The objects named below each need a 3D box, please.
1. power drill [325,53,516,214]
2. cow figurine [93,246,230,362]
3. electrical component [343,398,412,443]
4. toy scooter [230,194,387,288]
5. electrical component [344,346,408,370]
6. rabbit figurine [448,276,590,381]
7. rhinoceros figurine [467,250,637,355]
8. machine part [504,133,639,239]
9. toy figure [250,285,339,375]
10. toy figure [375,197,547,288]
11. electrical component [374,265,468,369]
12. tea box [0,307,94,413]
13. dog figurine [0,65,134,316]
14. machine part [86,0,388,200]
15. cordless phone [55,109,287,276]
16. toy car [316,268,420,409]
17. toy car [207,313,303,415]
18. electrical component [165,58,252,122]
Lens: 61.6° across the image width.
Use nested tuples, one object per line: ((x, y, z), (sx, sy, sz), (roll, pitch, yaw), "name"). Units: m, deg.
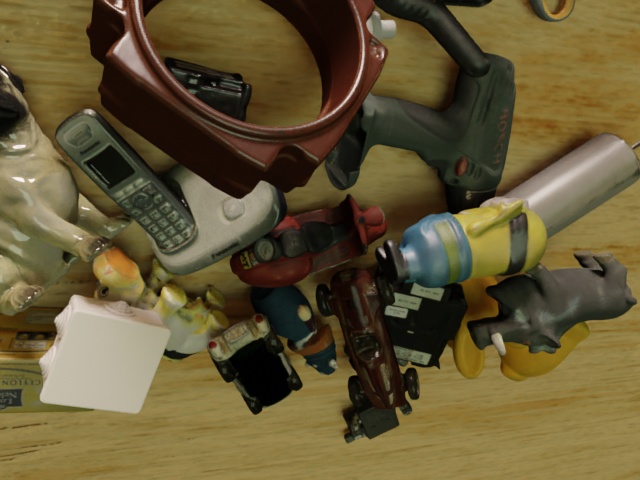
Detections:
((0.115, -0.090, 0.594), (0.207, 0.086, 0.231), (2, 118, -15), "power drill")
((-0.184, 0.073, 0.573), (0.098, 0.068, 0.167), (-41, 131, 12), "cow figurine")
((0.080, 0.252, 0.769), (0.102, 0.045, 0.078), (-18, 118, -9), "electrical component")
((-0.001, -0.002, 0.562), (0.184, 0.135, 0.075), (-16, 86, -17), "toy scooter")
((0.077, 0.159, 0.735), (0.063, 0.021, 0.094), (-45, 119, 7), "electrical component")
((0.238, 0.105, 0.728), (0.173, 0.122, 0.162), (36, 110, -15), "rabbit figurine")
((0.267, 0.076, 0.635), (0.190, 0.073, 0.112), (-16, 92, 2), "rhinoceros figurine")
((0.304, -0.059, 0.673), (0.243, 0.079, 0.079), (-34, 121, 0), "machine part")
((-0.022, 0.107, 0.653), (0.058, 0.064, 0.154), (-45, 120, -11), "toy figure")
((0.156, 0.009, 0.587), (0.180, 0.082, 0.089), (-18, 106, -9), "toy figure")
((0.116, 0.087, 0.673), (0.115, 0.058, 0.134), (15, 116, -4), "electrical component")
((-0.312, 0.119, 0.543), (0.170, 0.098, 0.068), (5, 112, -19), "tea box")
((-0.294, -0.040, 0.484), (0.172, 0.121, 0.190), (-39, 107, -2), "dog figurine")
((-0.059, -0.152, 0.432), (0.201, 0.087, 0.201), (36, 67, -12), "machine part")
((-0.132, -0.065, 0.496), (0.147, 0.089, 0.184), (-27, 126, 20), "cordless phone")
((0.059, 0.126, 0.637), (0.089, 0.053, 0.201), (-12, 111, 13), "toy car")
((-0.073, 0.146, 0.625), (0.073, 0.056, 0.201), (-29, 145, -10), "toy car")
((-0.128, -0.137, 0.494), (0.119, 0.075, 0.047), (9, 112, -18), "electrical component")
